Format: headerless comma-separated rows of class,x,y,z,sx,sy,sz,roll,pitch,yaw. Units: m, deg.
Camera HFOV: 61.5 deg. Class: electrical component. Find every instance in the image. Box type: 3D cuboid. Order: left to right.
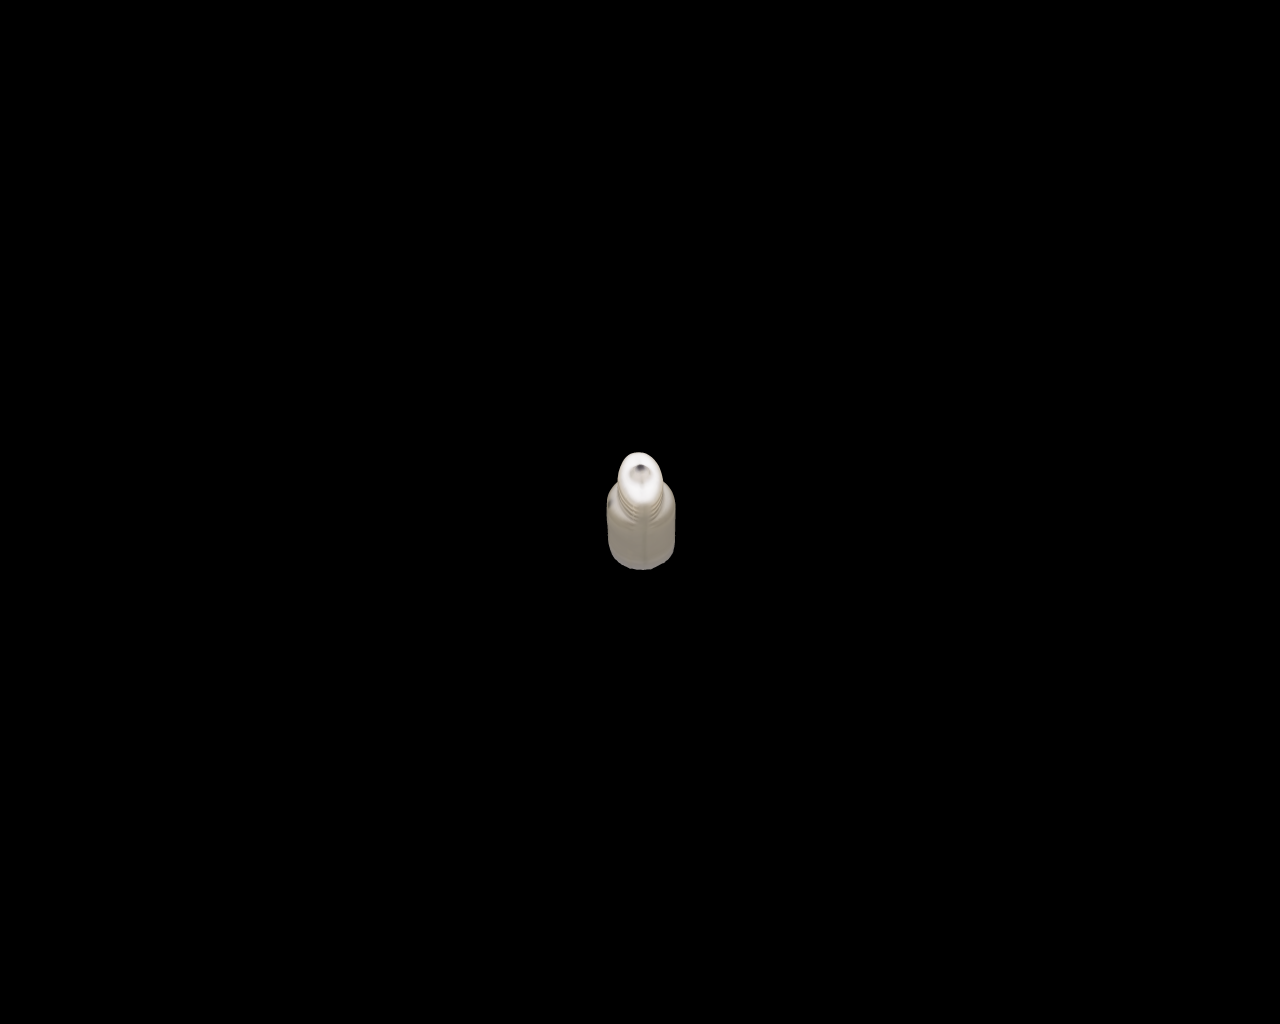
electrical component,0.001,-0.003,0.650,0.043,0.043,0.080,0,-37,0
